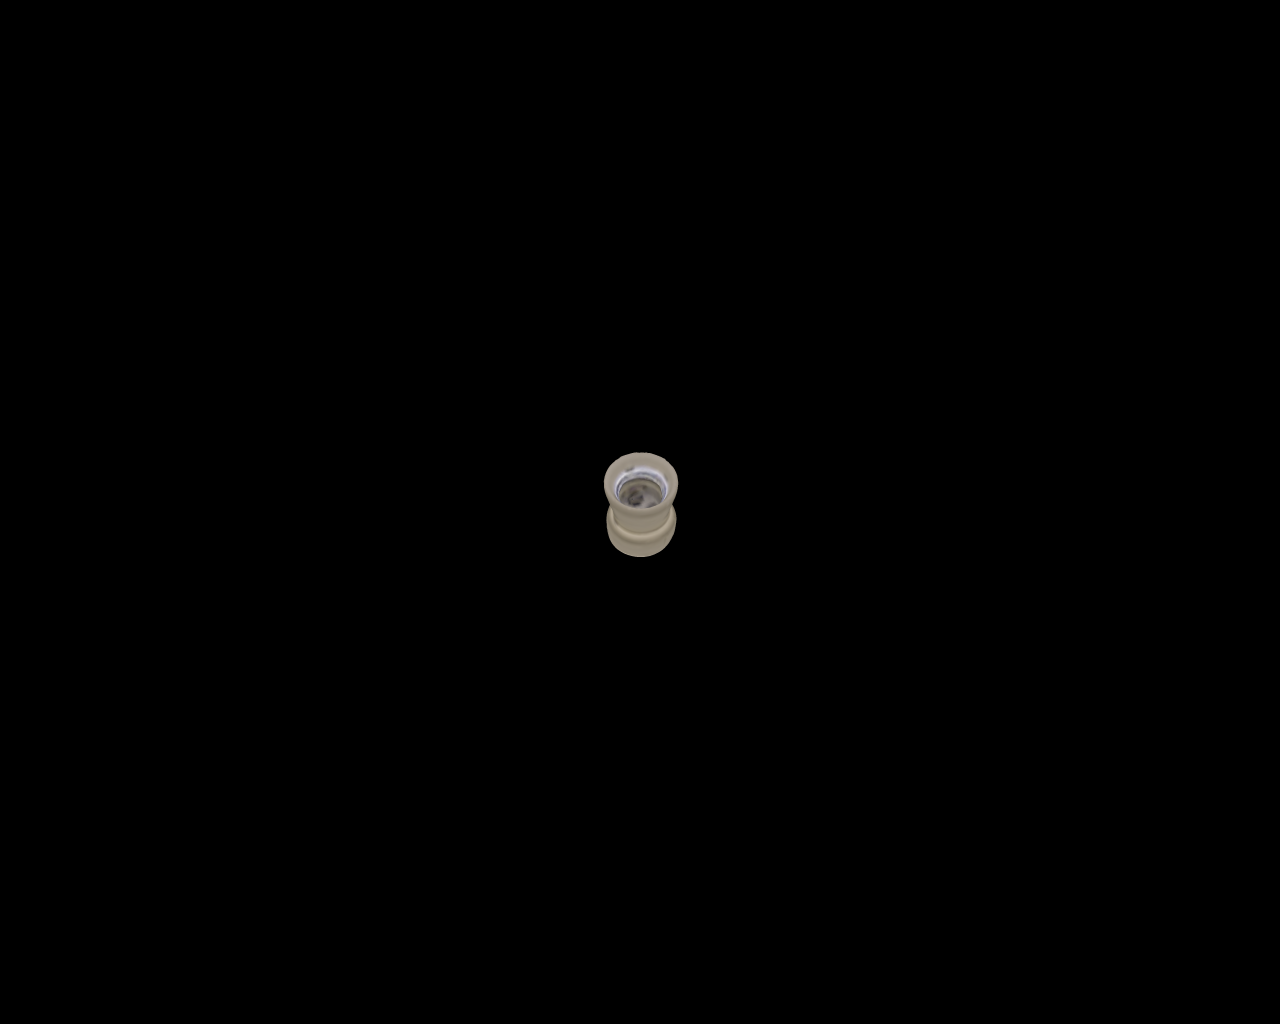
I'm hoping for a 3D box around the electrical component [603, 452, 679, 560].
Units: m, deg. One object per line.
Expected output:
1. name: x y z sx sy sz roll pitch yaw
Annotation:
1. electrical component: 0.001 -0.003 0.650 0.045 0.045 0.055 0 -36 0
